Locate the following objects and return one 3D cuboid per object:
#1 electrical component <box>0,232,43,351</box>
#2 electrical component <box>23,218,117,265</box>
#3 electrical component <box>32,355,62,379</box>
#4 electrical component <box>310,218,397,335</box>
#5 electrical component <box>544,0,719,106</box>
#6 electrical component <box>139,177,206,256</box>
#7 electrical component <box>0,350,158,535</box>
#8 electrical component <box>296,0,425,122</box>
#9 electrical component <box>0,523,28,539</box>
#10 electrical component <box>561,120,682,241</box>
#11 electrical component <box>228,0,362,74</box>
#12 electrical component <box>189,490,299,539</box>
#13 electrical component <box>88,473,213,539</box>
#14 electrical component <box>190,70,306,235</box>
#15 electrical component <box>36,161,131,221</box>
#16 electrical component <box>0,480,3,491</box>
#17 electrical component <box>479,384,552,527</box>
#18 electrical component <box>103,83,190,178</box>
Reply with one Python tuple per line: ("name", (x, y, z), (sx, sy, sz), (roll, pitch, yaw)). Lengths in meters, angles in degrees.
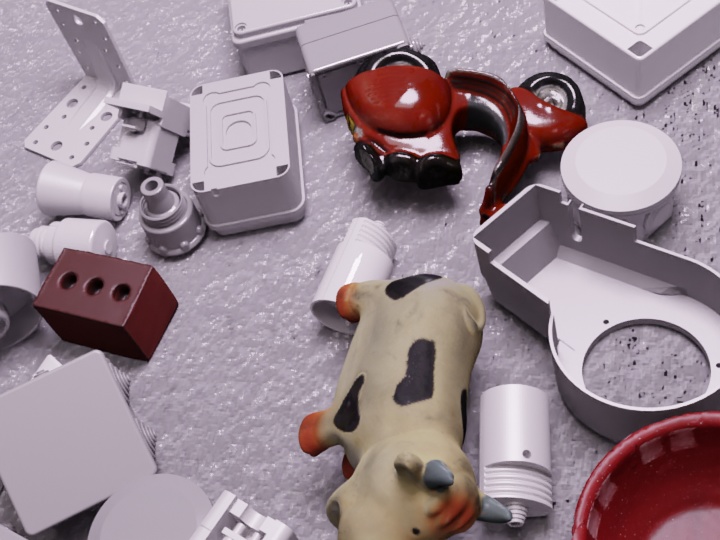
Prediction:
("electrical component", (-0.277, 0.017, 0.773), (0.099, 0.099, 0.064), (-23, 60, -3))
("electrical component", (-0.222, -0.020, 0.818), (0.078, 0.040, 0.040), (4, 57, 16))
("electrical component", (-0.220, 0.096, 0.738), (0.044, 0.044, 0.065), (35, 74, 30))
("electrical component", (0.000, 0.000, 0.751), (0.043, 0.043, 0.081), (12, 59, 20))
("electrical component", (0.216, -0.197, 0.831), (0.109, 0.056, 0.108), (-36, 56, -12))
("electrical component", (-0.145, -0.044, 0.803), (0.048, 0.062, 0.048), (-6, 55, 9))
("electrical component", (-0.187, 0.110, 0.693), (0.100, 0.048, 0.099), (-26, 86, -8))
("electrical component", (0.003, -0.172, 0.855), (0.096, 0.061, 0.061), (-18, 59, 0))
("electrical component", (-0.231, 0.206, 0.658), (0.100, 0.048, 0.099), (19, 62, 24))
("electrical component", (0.181, -0.060, 0.747), (0.080, 0.051, 0.080), (-6, 55, 9))
("electrical component", (-0.054, -0.225, 0.912), (0.109, 0.056, 0.108), (-13, 54, 4))
("electrical component", (-0.064, 0.176, 0.615), (0.050, 0.089, 0.055), (24, 64, 26))
("electrical component", (-0.121, 0.170, 0.657), (0.080, 0.051, 0.080), (-6, 55, 9))
("electrical component", (-0.086, -0.089, 0.824), (0.078, 0.057, 0.113), (-11, 54, 5))
("electrical component", (-0.214, -0.060, 0.844), (0.065, 0.044, 0.044), (10, 58, 14))
("electrical component", (-0.300, 0.136, 0.728), (0.099, 0.064, 0.099), (-14, 55, 21))
("electrical component", (0.094, 0.115, 0.650), (0.043, 0.043, 0.081), (-3, 56, 11))
("electrical component", (-0.165, -0.108, 0.847), (0.042, 0.081, 0.063), (13, 88, 22))
